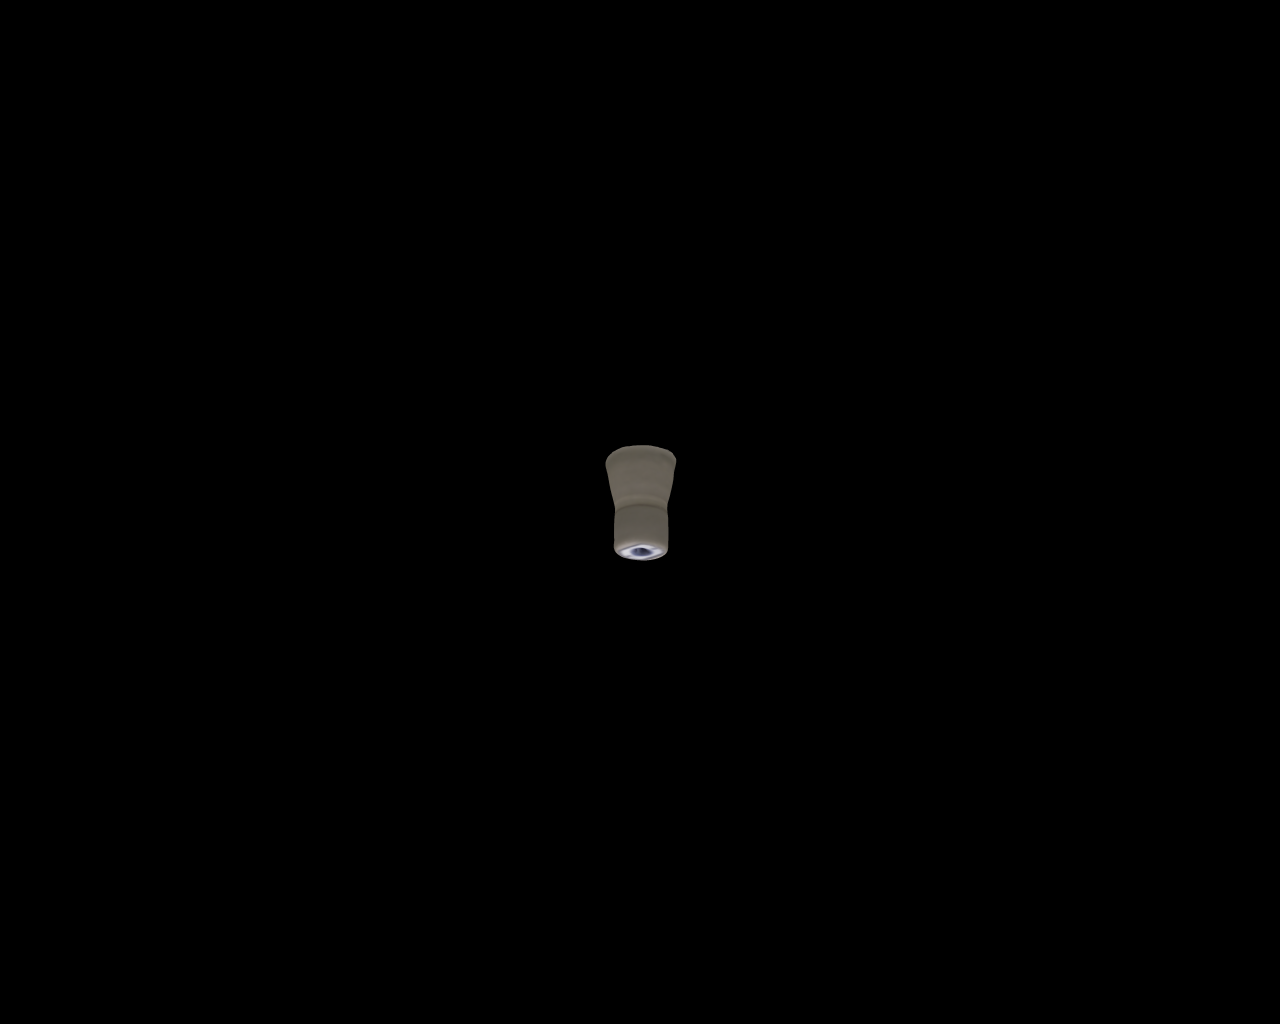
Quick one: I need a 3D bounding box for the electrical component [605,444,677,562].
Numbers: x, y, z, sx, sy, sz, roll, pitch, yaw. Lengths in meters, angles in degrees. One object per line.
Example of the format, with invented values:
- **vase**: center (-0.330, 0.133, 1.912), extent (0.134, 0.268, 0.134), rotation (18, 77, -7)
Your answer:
- **electrical component**: center (0.001, -0.003, 0.650), extent (0.044, 0.065, 0.044), rotation (0, -23, 0)
